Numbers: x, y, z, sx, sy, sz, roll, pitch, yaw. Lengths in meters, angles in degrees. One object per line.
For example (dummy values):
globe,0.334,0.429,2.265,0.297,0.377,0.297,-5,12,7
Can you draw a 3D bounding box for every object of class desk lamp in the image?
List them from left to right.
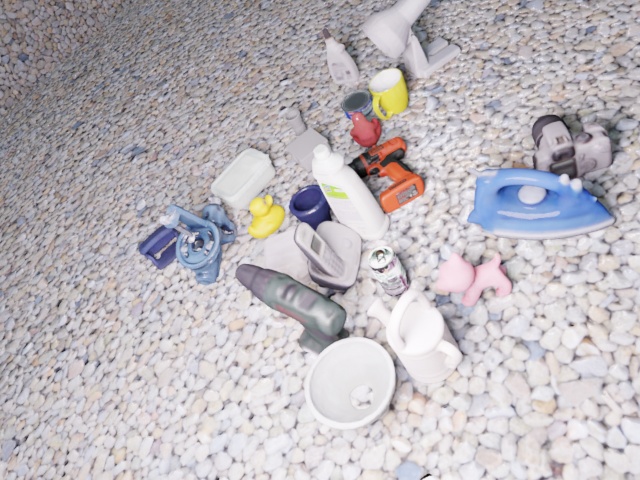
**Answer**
desk lamp,0.229,-0.523,1.464,0.203,0.214,0.117,-36,45,-3

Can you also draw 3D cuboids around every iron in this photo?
iron,0.398,-0.084,1.055,0.257,0.142,0.119,5,56,32

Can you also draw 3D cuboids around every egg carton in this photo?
egg carton,-0.070,0.040,1.263,0.107,0.070,0.150,-21,46,12

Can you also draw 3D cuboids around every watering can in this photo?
watering can,0.155,0.153,0.955,0.172,0.195,0.101,2,55,30

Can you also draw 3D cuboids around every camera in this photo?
camera,0.483,-0.199,1.133,0.143,0.101,0.136,-18,47,16

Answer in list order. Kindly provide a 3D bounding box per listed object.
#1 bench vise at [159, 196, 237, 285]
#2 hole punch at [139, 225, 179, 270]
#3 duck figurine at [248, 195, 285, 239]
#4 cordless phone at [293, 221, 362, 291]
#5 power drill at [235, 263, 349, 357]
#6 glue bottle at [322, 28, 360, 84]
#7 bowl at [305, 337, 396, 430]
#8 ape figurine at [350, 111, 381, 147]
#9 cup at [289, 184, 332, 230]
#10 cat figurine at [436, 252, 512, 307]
bench vise,-0.294,-0.028,1.337,0.121,0.220,0.207,-20,46,13
hole punch,-0.414,0.005,1.467,0.109,0.091,0.100,-43,46,-9
duck figurine,-0.141,-0.062,1.375,0.077,0.086,0.105,27,69,41
cordless phone,0.011,0.004,1.166,0.094,0.186,0.147,-8,50,23
power drill,-0.036,0.137,1.064,0.228,0.209,0.076,17,63,38
glue bottle,0.047,-0.511,1.584,0.077,0.174,0.037,1,54,30
bowl,0.062,0.260,1.002,0.167,0.075,0.167,-15,48,18
ape figurine,0.107,-0.280,1.415,0.077,0.092,0.076,-14,48,19
cup,0.001,-0.067,1.295,0.117,0.095,0.091,-13,48,19
cat figurine,0.268,0.061,1.023,0.127,0.118,0.067,-22,46,12
